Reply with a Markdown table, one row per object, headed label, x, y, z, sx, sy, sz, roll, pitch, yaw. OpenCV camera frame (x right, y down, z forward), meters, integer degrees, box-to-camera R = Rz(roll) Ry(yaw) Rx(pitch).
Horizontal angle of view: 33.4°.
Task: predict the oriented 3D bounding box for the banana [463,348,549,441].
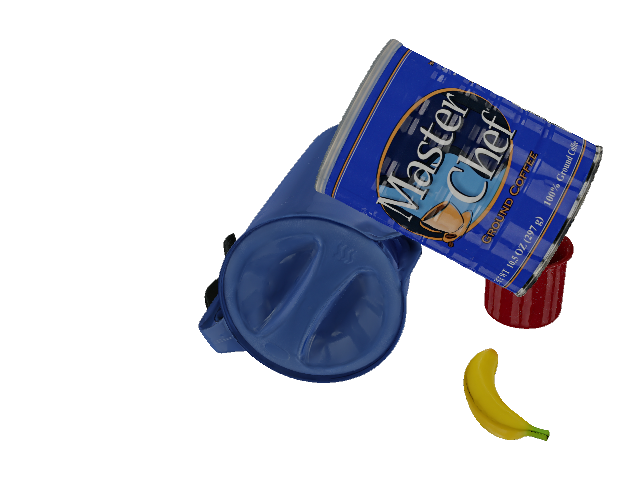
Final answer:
| label | x | y | z | sx | sy | sz | roll | pitch | yaw |
| --- | --- | --- | --- | --- | --- | --- | --- | --- | --- |
| banana | 0.205 | 0.185 | 1.274 | 0.069 | 0.037 | 0.198 | 9 | 23 | -15 |

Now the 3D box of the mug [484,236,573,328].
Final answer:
| label | x | y | z | sx | sy | sz | roll | pitch | yaw |
| --- | --- | --- | --- | --- | --- | --- | --- | --- | --- |
| mug | 0.213 | 0.033 | 1.133 | 0.093 | 0.081 | 0.117 | -6 | 30 | -7 |

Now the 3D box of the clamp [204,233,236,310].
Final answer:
| label | x | y | z | sx | sy | sz | roll | pitch | yaw |
| --- | --- | --- | --- | --- | --- | --- | --- | --- | --- |
| clamp | -0.075 | 0.046 | 1.250 | 0.120 | 0.039 | 0.171 | -6 | 37 | 19 |

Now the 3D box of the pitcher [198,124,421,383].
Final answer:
| label | x | y | z | sx | sy | sz | roll | pitch | yaw |
| --- | --- | --- | --- | --- | --- | --- | --- | --- | --- |
| pitcher | 0.005 | -0.002 | 0.840 | 0.149 | 0.145 | 0.242 | 15 | 27 | 5 |

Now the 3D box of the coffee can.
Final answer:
| label | x | y | z | sx | sy | sz | roll | pitch | yaw |
| --- | --- | --- | --- | --- | --- | --- | --- | --- | --- |
| coffee can | 0.081 | -0.043 | 0.642 | 0.140 | 0.103 | 0.103 | 28 | 2 | 4 |
